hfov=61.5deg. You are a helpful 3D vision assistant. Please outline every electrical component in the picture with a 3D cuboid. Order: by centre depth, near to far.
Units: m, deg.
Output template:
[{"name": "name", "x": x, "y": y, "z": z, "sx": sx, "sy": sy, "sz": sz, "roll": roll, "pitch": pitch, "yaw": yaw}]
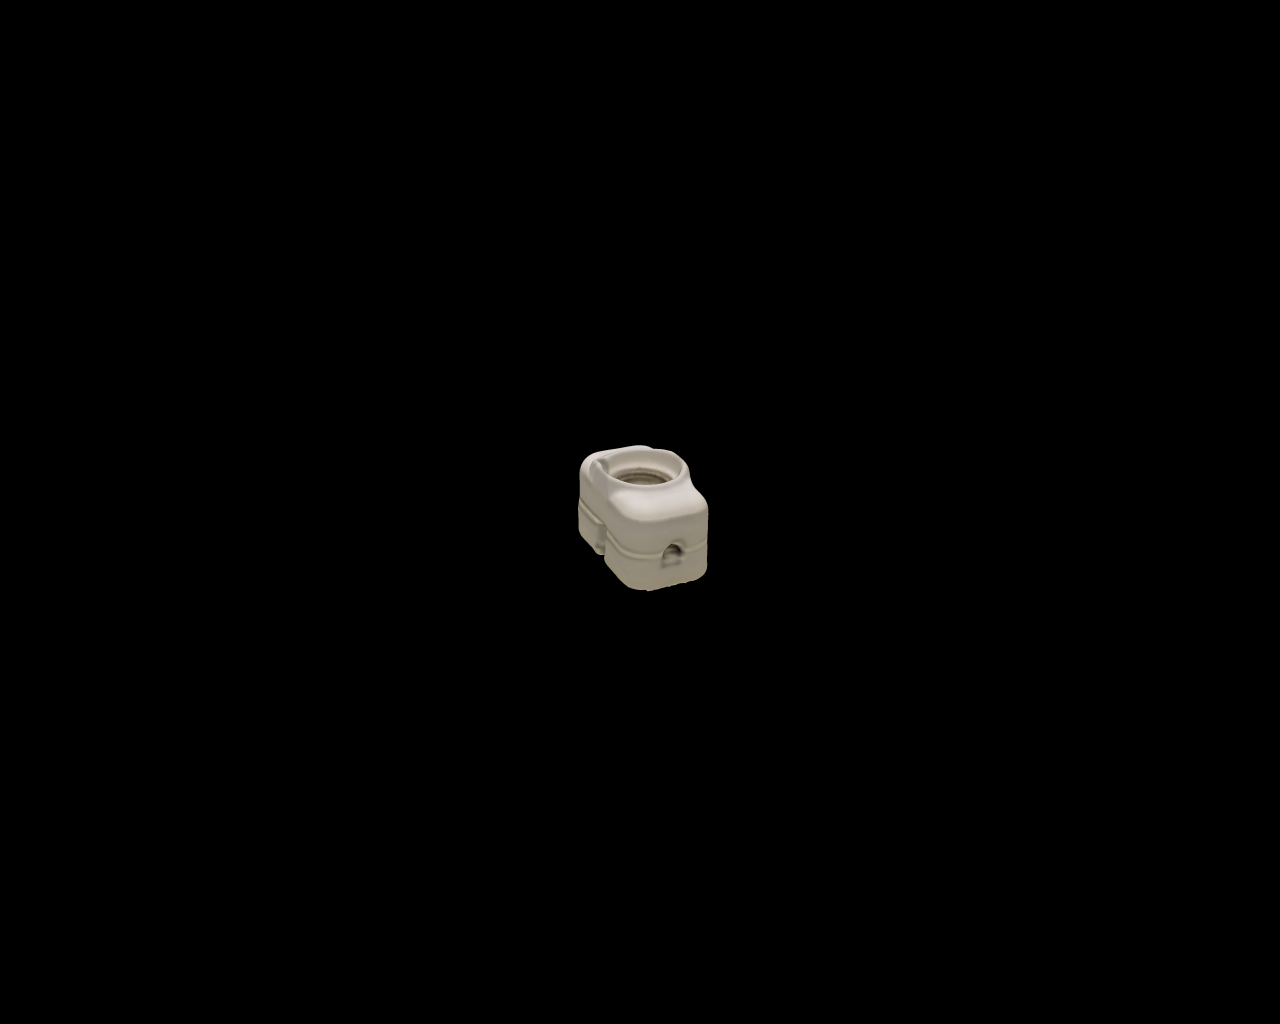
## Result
[{"name": "electrical component", "x": 0.001, "y": -0.003, "z": 0.650, "sx": 0.054, "sy": 0.059, "sz": 0.095, "roll": -11, "pitch": 29, "yaw": -21}]
